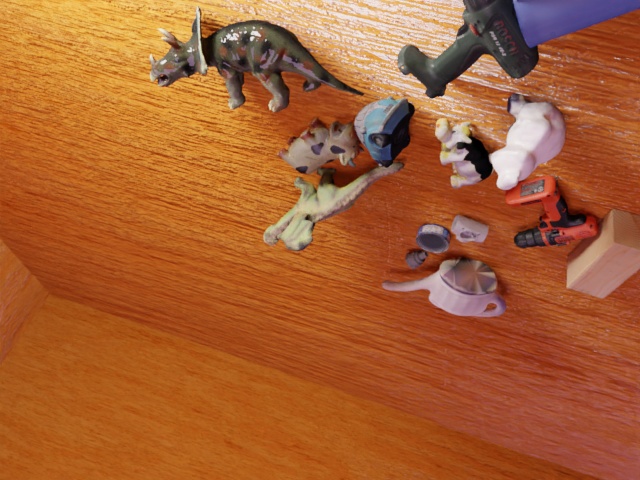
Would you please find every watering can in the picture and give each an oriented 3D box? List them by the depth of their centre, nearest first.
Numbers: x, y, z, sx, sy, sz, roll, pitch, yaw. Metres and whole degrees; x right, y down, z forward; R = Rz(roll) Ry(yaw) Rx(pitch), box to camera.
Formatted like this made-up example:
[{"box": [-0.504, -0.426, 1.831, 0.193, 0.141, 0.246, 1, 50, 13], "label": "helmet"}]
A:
[{"box": [0.349, 0.132, 1.432, 0.348, 0.106, 0.219, 14, 146, 10], "label": "watering can"}]

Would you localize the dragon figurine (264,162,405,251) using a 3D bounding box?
[{"box": [0.004, -0.062, 1.224, 0.407, 0.248, 0.121, -15, 128, 47], "label": "dragon figurine"}]

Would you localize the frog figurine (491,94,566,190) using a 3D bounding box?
[{"box": [0.372, -0.164, 0.916, 0.123, 0.163, 0.134, 14, 147, 9], "label": "frog figurine"}]
